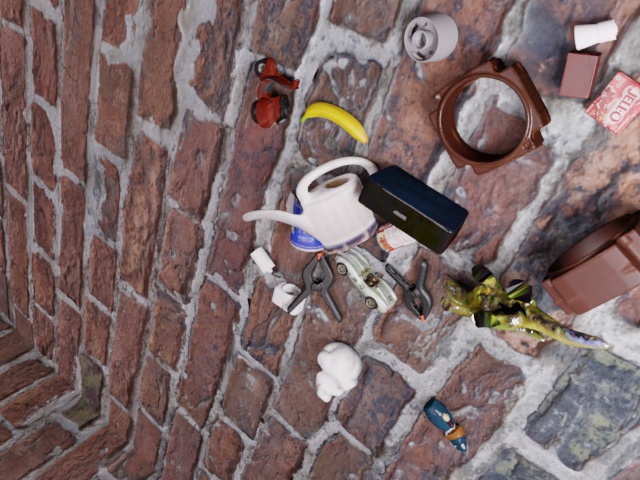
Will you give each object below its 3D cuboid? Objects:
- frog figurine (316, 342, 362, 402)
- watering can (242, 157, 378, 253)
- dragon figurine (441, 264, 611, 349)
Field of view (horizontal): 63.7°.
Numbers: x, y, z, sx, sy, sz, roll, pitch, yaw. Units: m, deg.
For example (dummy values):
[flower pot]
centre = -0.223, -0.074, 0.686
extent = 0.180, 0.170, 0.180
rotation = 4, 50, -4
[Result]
[frog figurine]
centre = 0.042, 0.374, 1.471
extent = 0.120, 0.138, 0.162
rotation = -43, -7, 39
[watering can]
centre = 0.004, -0.063, 1.261
extent = 0.348, 0.221, 0.105
rotation = -28, 22, -6
[dragon figurine]
centre = 0.415, 0.160, 1.094
extent = 0.414, 0.122, 0.240
rotation = 27, -1, 43
